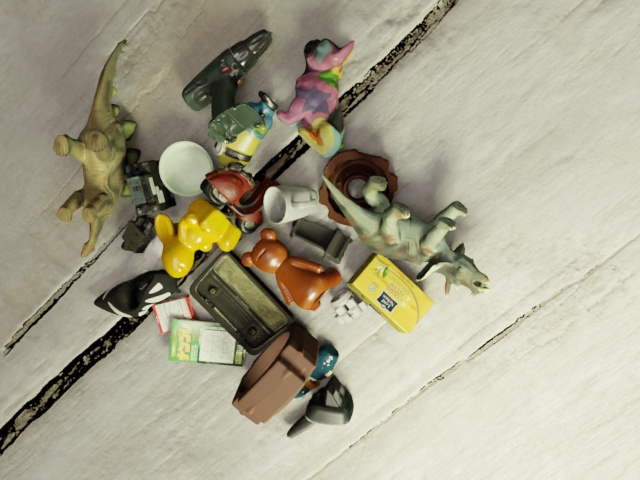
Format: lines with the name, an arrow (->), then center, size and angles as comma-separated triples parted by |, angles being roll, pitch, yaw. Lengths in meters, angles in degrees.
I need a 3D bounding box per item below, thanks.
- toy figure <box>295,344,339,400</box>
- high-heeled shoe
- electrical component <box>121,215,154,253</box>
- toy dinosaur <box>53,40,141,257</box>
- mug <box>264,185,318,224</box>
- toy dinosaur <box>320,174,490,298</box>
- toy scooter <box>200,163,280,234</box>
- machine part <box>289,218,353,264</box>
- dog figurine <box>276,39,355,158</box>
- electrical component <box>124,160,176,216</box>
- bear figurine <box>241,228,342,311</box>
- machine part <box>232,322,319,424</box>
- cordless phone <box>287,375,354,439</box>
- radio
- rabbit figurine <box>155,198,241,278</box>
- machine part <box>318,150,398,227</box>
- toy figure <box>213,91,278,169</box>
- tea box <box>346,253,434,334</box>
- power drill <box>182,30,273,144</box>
toy figure -> -0.014, 0.314, 1.267 | 0.057, 0.064, 0.154 | 23, 112, -38
high-heeled shoe -> -0.430, 0.117, 1.211 | 0.249, 0.145, 0.086 | -12, 70, 9
electrical component -> -0.415, -0.013, 1.233 | 0.078, 0.045, 0.102 | 35, 106, 26
toy dinosaur -> -0.461, -0.189, 1.136 | 0.105, 0.198, 0.470 | 13, 102, 4
mug -> -0.049, -0.083, 1.158 | 0.110, 0.107, 0.080 | -2, 99, 48
toy dinosaur -> 0.166, -0.011, 1.117 | 0.405, 0.131, 0.192 | 21, 127, -4
toy scooter -> -0.164, -0.106, 1.172 | 0.135, 0.075, 0.183 | -43, 131, -1
machine part -> -0.002, -0.004, 1.202 | 0.139, 0.039, 0.084 | 28, 69, 7
dog figurine -> 0.017, -0.305, 1.118 | 0.191, 0.108, 0.219 | 40, 99, -2
electrical component -> -0.374, -0.116, 1.176 | 0.058, 0.134, 0.114 | -13, 98, 7
bear figurine -> -0.068, 0.067, 1.209 | 0.196, 0.132, 0.120 | 39, 102, 16
machine part -> -0.094, 0.295, 1.197 | 0.087, 0.201, 0.201 | 40, 102, -6
cordless phone -> -0.015, 0.410, 1.240 | 0.184, 0.146, 0.089 | -38, 87, 9
radio -> -0.181, 0.143, 1.232 | 0.131, 0.073, 0.229 | -43, 93, 1
rabbit figurine -> -0.286, -0.006, 1.159 | 0.163, 0.121, 0.173 | 31, 83, 22
machine part -> 0.083, -0.112, 1.174 | 0.179, 0.056, 0.179 | 1, 102, 4
toy figure -> -0.158, -0.232, 1.161 | 0.089, 0.082, 0.180 | 43, 99, -2
tea box -> 0.154, 0.117, 1.192 | 0.169, 0.068, 0.098 | 41, 78, -5
power drill -> -0.178, -0.312, 1.102 | 0.232, 0.086, 0.207 | -28, 60, 16
